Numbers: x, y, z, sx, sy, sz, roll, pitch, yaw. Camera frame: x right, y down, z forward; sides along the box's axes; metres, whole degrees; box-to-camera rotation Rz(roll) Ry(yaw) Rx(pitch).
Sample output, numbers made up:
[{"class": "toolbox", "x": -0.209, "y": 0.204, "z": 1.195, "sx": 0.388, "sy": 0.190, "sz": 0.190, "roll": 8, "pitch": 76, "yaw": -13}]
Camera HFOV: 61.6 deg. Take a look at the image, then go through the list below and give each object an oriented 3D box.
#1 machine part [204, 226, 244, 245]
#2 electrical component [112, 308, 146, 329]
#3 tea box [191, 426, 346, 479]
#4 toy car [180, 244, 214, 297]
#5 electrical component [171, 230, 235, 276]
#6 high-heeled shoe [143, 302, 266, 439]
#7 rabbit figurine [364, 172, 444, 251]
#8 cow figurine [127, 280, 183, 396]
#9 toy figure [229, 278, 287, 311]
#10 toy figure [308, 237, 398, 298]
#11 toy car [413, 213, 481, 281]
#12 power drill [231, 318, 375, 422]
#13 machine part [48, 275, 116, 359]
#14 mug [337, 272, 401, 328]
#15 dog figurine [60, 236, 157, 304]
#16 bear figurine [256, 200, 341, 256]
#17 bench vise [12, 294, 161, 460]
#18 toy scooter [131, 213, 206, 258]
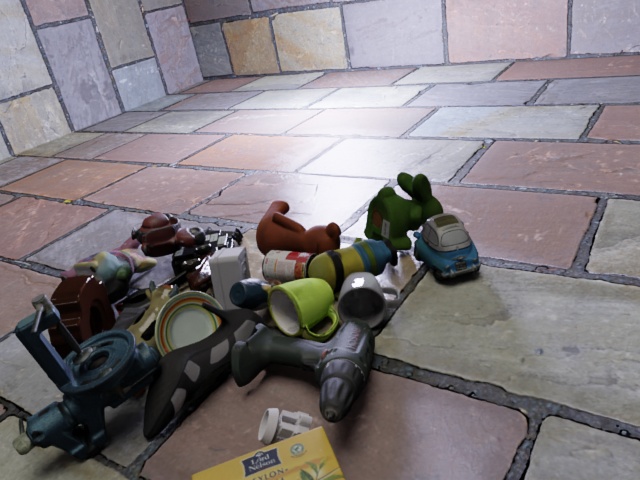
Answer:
[{"class": "machine part", "x": -0.254, "y": -0.007, "z": 1.312, "sx": 0.139, "sy": 0.039, "sz": 0.084, "roll": -1, "pitch": 24, "yaw": 22}, {"class": "electrical component", "x": -0.335, "y": 0.160, "z": 0.985, "sx": 0.048, "sy": 0.074, "sz": 0.119, "roll": -2, "pitch": 33, "yaw": 17}, {"class": "tea box", "x": -0.055, "y": 0.298, "z": 0.623, "sx": 0.170, "sy": 0.068, "sz": 0.098, "roll": -19, "pitch": 29, "yaw": -11}, {"class": "toy car", "x": -0.226, "y": 0.064, "z": 1.063, "sx": 0.053, "sy": 0.089, "sz": 0.202, "roll": -15, "pitch": 10, "yaw": -1}, {"class": "electrical component", "x": -0.261, "y": 0.032, "z": 1.220, "sx": 0.134, "sy": 0.058, "sz": 0.115, "roll": -10, "pitch": 30, "yaw": 3}, {"class": "high-heeled shoe", "x": -0.176, "y": 0.214, "z": 0.865, "sx": 0.086, "sy": 0.145, "sz": 0.249, "roll": -6, "pitch": 52, "yaw": 48}, {"class": "rabbit figurine", "x": 0.190, "y": -0.067, "z": 1.161, "sx": 0.170, "sy": 0.159, "sz": 0.121, "roll": -9, "pitch": 13, "yaw": -29}, {"class": "cow figurine", "x": -0.289, "y": 0.155, "z": 0.920, "sx": 0.086, "sy": 0.127, "sz": 0.195, "roll": 10, "pitch": 34, "yaw": 27}, {"class": "toy figure", "x": -0.100, "y": 0.100, "z": 0.994, "sx": 0.064, "sy": 0.057, "sz": 0.154, "roll": 7, "pitch": 0, "yaw": 37}, {"class": "toy figure", "x": 0.062, "y": 0.045, "z": 1.035, "sx": 0.180, "sy": 0.089, "sz": 0.082, "roll": -22, "pitch": 24, "yaw": -15}, {"class": "toy car", "x": 0.240, "y": 0.003, "z": 1.033, "sx": 0.109, "sy": 0.102, "sz": 0.162, "roll": -14, "pitch": 25, "yaw": -2}, {"class": "power drill", "x": -0.025, "y": 0.181, "z": 0.792, "sx": 0.207, "sy": 0.085, "sz": 0.232, "roll": -6, "pitch": 15, "yaw": 25}, {"class": "machine part", "x": -0.409, "y": 0.149, "z": 0.939, "sx": 0.056, "sy": 0.179, "sz": 0.179, "roll": -10, "pitch": 27, "yaw": -2}, {"class": "mug", "x": 0.084, "y": 0.095, "z": 0.945, "sx": 0.110, "sy": 0.080, "sz": 0.107, "roll": -9, "pitch": 21, "yaw": 4}, {"class": "dog figurine", "x": -0.435, "y": 0.058, "z": 1.171, "sx": 0.192, "sy": 0.108, "sz": 0.219, "roll": -19, "pitch": 15, "yaw": 35}, {"class": "bear figurine", "x": -0.033, "y": -0.010, "z": 1.147, "sx": 0.196, "sy": 0.120, "sz": 0.132, "roll": 2, "pitch": 26, "yaw": 20}, {"class": "bench vise", "x": -0.353, "y": 0.184, "z": 0.754, "sx": 0.224, "sy": 0.240, "sz": 0.129, "roll": -28, "pitch": 32, "yaw": -14}, {"class": "toy scooter", "x": -0.353, "y": -0.007, "z": 1.179, "sx": 0.184, "sy": 0.075, "sz": 0.135, "roll": 16, "pitch": 28, "yaw": 39}]
